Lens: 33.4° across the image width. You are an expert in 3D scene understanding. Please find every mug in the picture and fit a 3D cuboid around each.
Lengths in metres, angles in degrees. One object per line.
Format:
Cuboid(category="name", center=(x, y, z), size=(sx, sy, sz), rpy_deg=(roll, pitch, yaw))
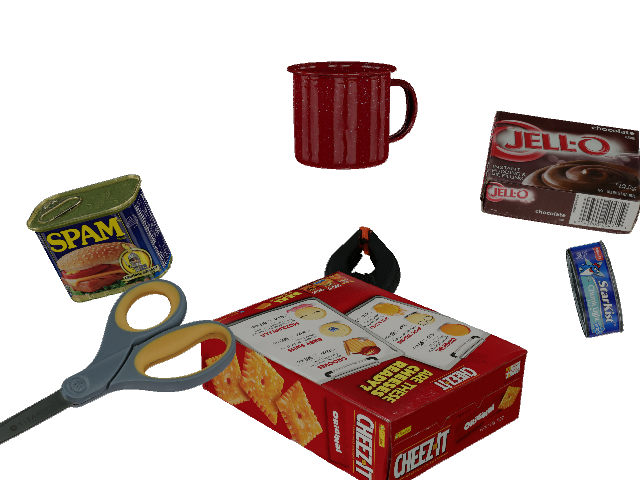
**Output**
Cuboid(category="mug", center=(0.029, -0.109, 0.915), size=(0.117, 0.081, 0.093), rpy_deg=(-7, 17, -23))

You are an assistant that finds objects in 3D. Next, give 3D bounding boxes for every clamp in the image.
Cuboid(category="clamp", center=(0.050, 0.058, 1.094), size=(0.120, 0.171, 0.039), rpy_deg=(11, -39, 9))

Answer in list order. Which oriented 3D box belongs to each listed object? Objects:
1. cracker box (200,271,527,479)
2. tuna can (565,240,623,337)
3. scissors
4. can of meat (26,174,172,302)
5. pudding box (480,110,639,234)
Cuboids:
Cuboid(category="cracker box", center=(0.031, 0.106, 0.865), size=(0.163, 0.072, 0.214), rpy_deg=(-19, 29, -40))
Cuboid(category="tuna can", center=(0.250, 0.045, 0.977), size=(0.034, 0.086, 0.086), rpy_deg=(-12, -2, 9))
Cuboid(category="scissors", center=(-0.155, 0.079, 0.689), size=(0.201, 0.096, 0.016), rpy_deg=(-14, -38, -20))
Cuboid(category="can of meat", center=(-0.189, 0.000, 0.929), size=(0.102, 0.084, 0.057), rpy_deg=(-14, 30, 13))
Cuboid(category="pudding box", center=(0.181, -0.052, 0.803), size=(0.113, 0.039, 0.090), rpy_deg=(11, 43, 6))
